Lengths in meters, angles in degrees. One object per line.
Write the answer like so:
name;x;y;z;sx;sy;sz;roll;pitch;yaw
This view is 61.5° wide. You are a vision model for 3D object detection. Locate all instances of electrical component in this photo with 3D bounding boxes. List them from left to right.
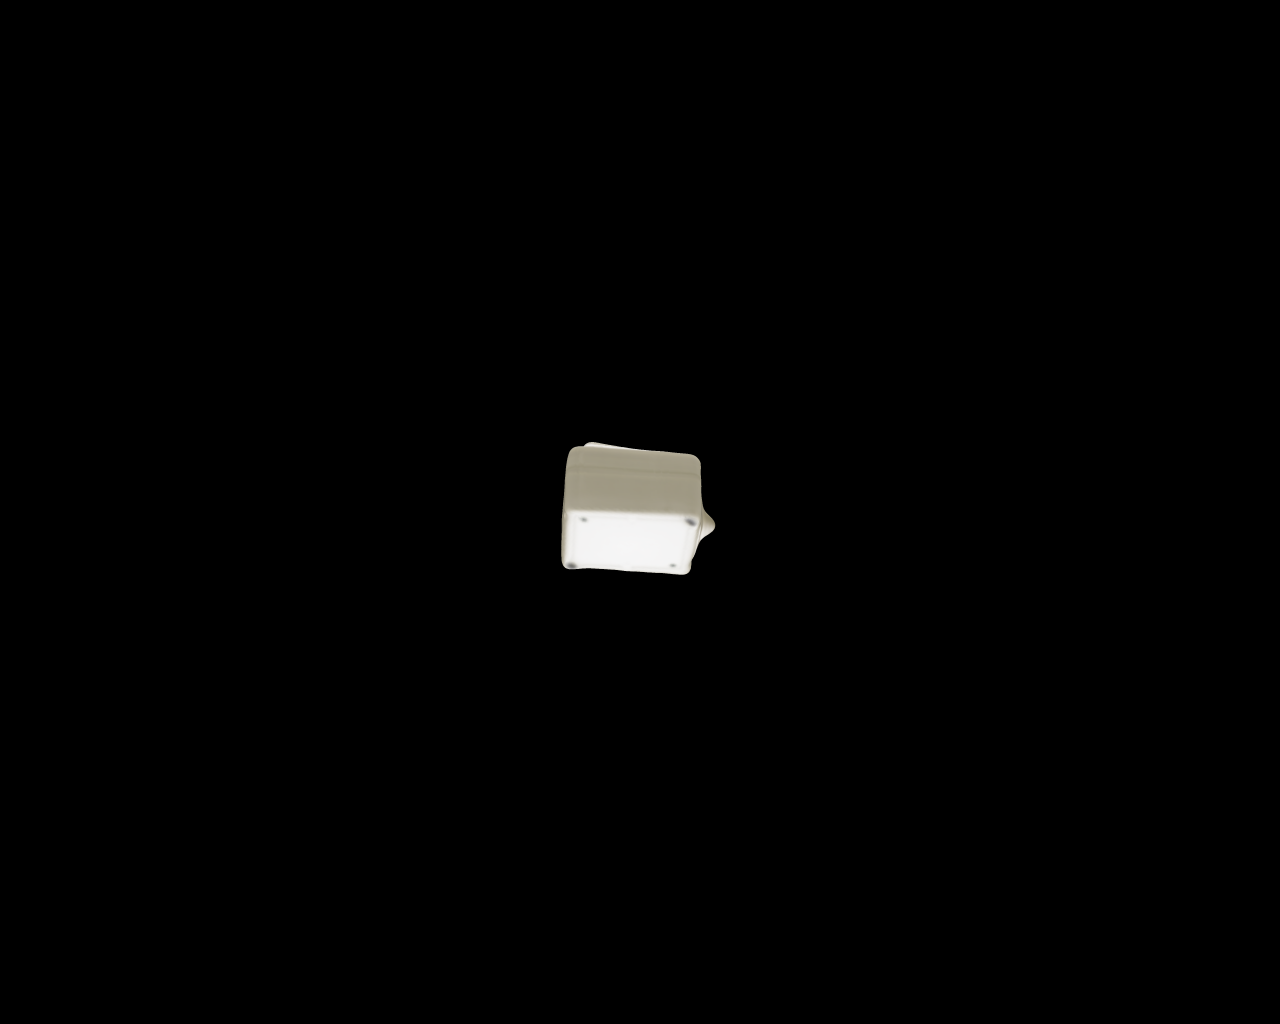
electrical component;0.001;-0.003;0.650;0.096;0.061;0.061;4;-39;-4
